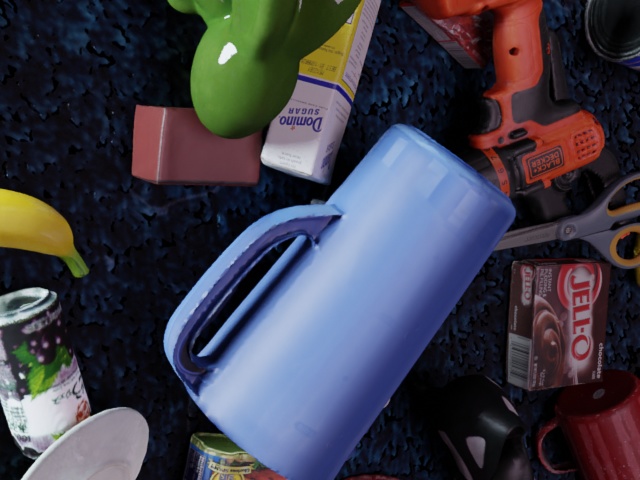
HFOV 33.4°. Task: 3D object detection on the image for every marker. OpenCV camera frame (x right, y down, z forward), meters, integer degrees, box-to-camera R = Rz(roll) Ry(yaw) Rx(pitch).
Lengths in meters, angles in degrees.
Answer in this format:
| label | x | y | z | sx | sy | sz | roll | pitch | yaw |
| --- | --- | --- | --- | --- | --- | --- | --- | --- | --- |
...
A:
| label | x | y | z | sx | sy | sz | roll | pitch | yaw |
| --- | --- | --- | --- | --- | --- | --- | --- | --- | --- |
| marker | -0.005 | 0.001 | 0.820 | 0.020 | 0.020 | 0.121 | 10 | 94 | -31 |

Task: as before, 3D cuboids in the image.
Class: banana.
| label | x | y | z | sx | sy | sz | roll | pitch | yaw |
| --- | --- | --- | --- | --- | --- | --- | --- | --- | --- |
| banana | -0.240 | 0.003 | 0.673 | 0.197 | 0.037 | 0.069 | -7 | 101 | -29 |

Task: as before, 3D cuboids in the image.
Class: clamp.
| label | x | y | z | sx | sy | sz | roll | pitch | yaw |
| --- | --- | --- | --- | --- | --- | --- | --- | --- | --- |
| clamp | 0.204 | -0.071 | 0.916 | 0.209 | 0.036 | 0.164 | 30 | 91 | -31 |

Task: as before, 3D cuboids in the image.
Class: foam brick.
| label | x | y | z | sx | sy | sz | roll | pitch | yaw |
| --- | --- | --- | --- | --- | --- | --- | --- | --- | --- |
| foam brick | -0.086 | -0.066 | 0.741 | 0.078 | 0.053 | 0.051 | -1 | 100 | -32 |

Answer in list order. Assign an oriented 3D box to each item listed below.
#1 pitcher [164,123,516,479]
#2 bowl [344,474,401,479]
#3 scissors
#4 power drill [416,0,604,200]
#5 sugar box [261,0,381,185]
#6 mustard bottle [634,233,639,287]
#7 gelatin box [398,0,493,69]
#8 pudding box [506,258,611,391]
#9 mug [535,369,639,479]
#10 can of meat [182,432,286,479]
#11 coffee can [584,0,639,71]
| label | x | y | z | sx | sy | sz | roll | pitch | yaw |
| --- | --- | --- | --- | --- | --- | --- | --- | --- | --- |
| pitcher | 0.016 | 0.038 | 0.740 | 0.145 | 0.149 | 0.243 | 38 | 96 | 13 |
| bowl | 0.053 | 0.266 | 0.846 | 0.162 | 0.055 | 0.162 | 6 | 72 | -18 |
| scissors | 0.220 | 0.004 | 0.918 | 0.201 | 0.016 | 0.096 | -26 | 116 | -16 |
| power drill | 0.125 | -0.116 | 0.818 | 0.184 | 0.057 | 0.187 | -23 | 113 | -20 |
| sugar box | 0.006 | -0.131 | 0.759 | 0.048 | 0.093 | 0.176 | 18 | 91 | 8 |
| mustard bottle | 0.390 | 0.012 | 1.031 | 0.191 | 0.058 | 0.096 | 8 | 94 | -32 |
| gelatin box | 0.115 | -0.191 | 0.847 | 0.089 | 0.030 | 0.073 | 37 | 81 | -31 |
| pudding box | 0.212 | 0.073 | 0.949 | 0.089 | 0.039 | 0.113 | -2 | 100 | -30 |
| mug | 0.253 | 0.176 | 0.973 | 0.117 | 0.093 | 0.081 | -21 | 108 | 13 |
| can of meat | -0.058 | 0.195 | 0.806 | 0.101 | 0.058 | 0.084 | 11 | 91 | -32 |
| coffee can | 0.315 | -0.186 | 0.923 | 0.140 | 0.103 | 0.103 | 12 | 93 | -31 |
